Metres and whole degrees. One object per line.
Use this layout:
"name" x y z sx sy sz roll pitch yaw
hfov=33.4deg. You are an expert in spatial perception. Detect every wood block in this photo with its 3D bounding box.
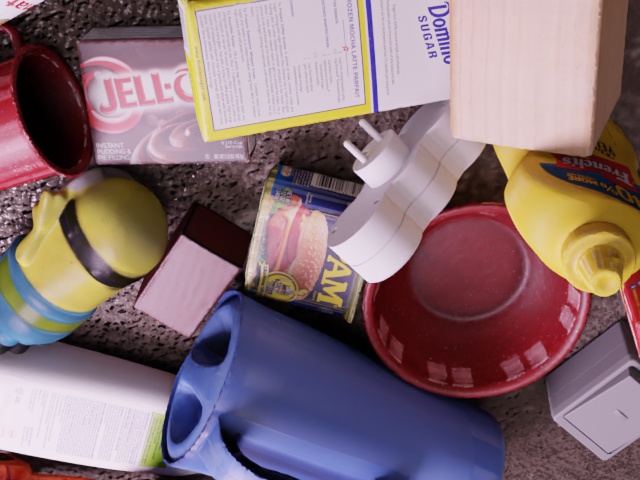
"wood block" 0.130 -0.164 0.621 0.090 0.090 0.206 11 128 24

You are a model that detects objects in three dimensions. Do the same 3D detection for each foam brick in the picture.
"foam brick" -0.095 0.023 0.792 0.051 0.053 0.078 31 118 -12

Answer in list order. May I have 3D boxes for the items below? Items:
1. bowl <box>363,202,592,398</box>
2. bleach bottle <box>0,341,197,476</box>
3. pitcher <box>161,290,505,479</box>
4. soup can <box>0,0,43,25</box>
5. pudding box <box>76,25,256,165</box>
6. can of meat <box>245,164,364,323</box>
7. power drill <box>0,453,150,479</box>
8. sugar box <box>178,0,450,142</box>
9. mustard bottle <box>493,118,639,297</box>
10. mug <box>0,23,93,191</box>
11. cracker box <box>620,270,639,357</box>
"bowl" 0.110 0.034 0.773 0.162 0.055 0.162 0 118 0
"bleach bottle" -0.145 0.150 0.866 0.250 0.068 0.103 16 122 -6
"pitcher" 0.014 0.146 0.790 0.242 0.149 0.145 24 156 -17
"soup can" -0.223 -0.169 0.687 0.102 0.068 0.068 -23 115 17
"pudding box" -0.103 -0.100 0.731 0.113 0.039 0.090 -1 118 6
"can of meat" -0.005 0.001 0.770 0.084 0.057 0.102 14 120 0
"power drill" -0.196 0.211 0.855 0.188 0.184 0.057 7 78 8
"sugar box" 0.004 -0.125 0.678 0.176 0.048 0.093 -11 120 -10
"mustard bottle" 0.160 -0.025 0.659 0.096 0.191 0.058 22 120 -9
"mug" -0.217 -0.089 0.727 0.082 0.093 0.117 -14 90 18
"cracker box" 0.299 0.008 0.681 0.214 0.164 0.072 -14 120 13
